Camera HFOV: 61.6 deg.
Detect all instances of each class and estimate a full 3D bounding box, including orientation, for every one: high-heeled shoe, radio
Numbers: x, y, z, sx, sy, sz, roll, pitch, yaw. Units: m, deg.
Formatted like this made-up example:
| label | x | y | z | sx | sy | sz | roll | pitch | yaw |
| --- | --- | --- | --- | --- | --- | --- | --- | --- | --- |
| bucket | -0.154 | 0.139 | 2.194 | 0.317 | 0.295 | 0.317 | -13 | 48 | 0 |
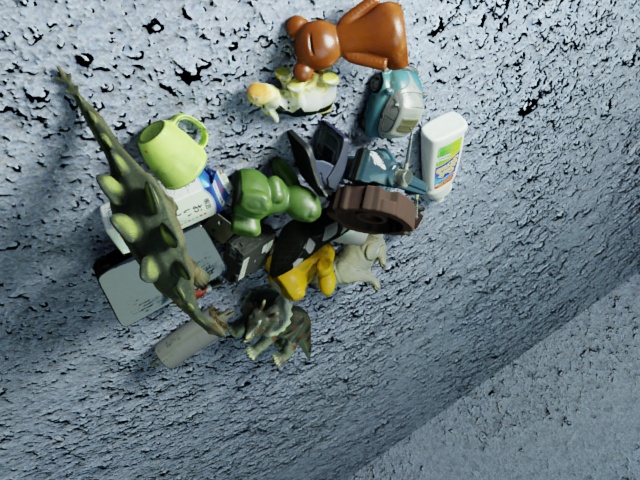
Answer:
| label | x | y | z | sx | sy | sz | roll | pitch | yaw |
| --- | --- | --- | --- | --- | --- | --- | --- | --- | --- |
| high-heeled shoe | -0.002 | -0.004 | 1.193 | 0.248 | 0.086 | 0.145 | -50 | 143 | 10 |
| radio | -0.311 | 0.054 | 1.046 | 0.230 | 0.073 | 0.130 | -30 | 123 | -17 |

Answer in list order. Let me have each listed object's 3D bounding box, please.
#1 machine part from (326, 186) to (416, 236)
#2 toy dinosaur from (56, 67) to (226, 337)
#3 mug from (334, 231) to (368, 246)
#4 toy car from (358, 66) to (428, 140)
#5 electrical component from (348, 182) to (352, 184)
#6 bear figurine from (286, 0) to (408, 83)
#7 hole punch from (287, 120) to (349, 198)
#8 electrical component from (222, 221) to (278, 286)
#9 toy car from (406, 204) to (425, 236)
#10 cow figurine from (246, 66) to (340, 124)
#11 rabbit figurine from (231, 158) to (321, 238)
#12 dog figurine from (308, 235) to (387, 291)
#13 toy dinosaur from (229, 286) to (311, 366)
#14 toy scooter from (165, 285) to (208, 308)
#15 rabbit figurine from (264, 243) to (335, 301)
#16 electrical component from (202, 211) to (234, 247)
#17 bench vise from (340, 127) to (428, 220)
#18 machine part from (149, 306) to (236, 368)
| label | x | y | z | sx | sy | sz | roll | pitch | yaw |
| --- | --- | --- | --- | --- | --- | --- | --- | --- | --- |
| machine part | 0.105 | -0.058 | 1.075 | 0.179 | 0.180 | 0.056 | 26 | 71 | -48 |
| toy dinosaur | -0.277 | -0.041 | 0.848 | 0.105 | 0.471 | 0.198 | -32 | -176 | -12 |
| mug | 0.045 | -0.029 | 1.278 | 0.107 | 0.081 | 0.109 | 8 | 161 | -29 |
| toy car | 0.150 | -0.258 | 1.066 | 0.109 | 0.103 | 0.161 | -2 | 131 | -33 |
| electrical component | 0.131 | -0.131 | 1.239 | 0.119 | 0.048 | 0.074 | -30 | 144 | 0 |
| bear figurine | 0.049 | -0.335 | 0.916 | 0.196 | 0.132 | 0.120 | -11 | 100 | 12 |
| hole punch | 0.002 | -0.163 | 1.050 | 0.092 | 0.142 | 0.115 | -26 | 131 | -15 |
| electrical component | -0.151 | 0.022 | 1.172 | 0.134 | 0.058 | 0.114 | -37 | 161 | -43 |
| toy car | 0.187 | -0.069 | 1.343 | 0.202 | 0.053 | 0.089 | 14 | 104 | -45 |
| cow figurine | -0.050 | -0.254 | 0.960 | 0.167 | 0.068 | 0.098 | -18 | 146 | -17 |
| rabbit figurine | -0.085 | -0.078 | 1.059 | 0.170 | 0.159 | 0.121 | 8 | 131 | -18 |
| dog figurine | 0.060 | 0.045 | 1.358 | 0.190 | 0.121 | 0.172 | 5 | 97 | -17 |
| toy dinosaur | -0.096 | 0.230 | 1.436 | 0.192 | 0.131 | 0.404 | -44 | 148 | 16 |
| toy scooter | -0.340 | 0.113 | 1.157 | 0.184 | 0.075 | 0.135 | 12 | 125 | -38 |
| rabbit figurine | -0.030 | 0.058 | 1.275 | 0.173 | 0.163 | 0.121 | -36 | 134 | -25 |
| electrical component | -0.206 | -0.028 | 1.123 | 0.078 | 0.045 | 0.102 | 34 | 109 | -20 |
| bench vise | 0.145 | -0.131 | 1.112 | 0.240 | 0.224 | 0.128 | 15 | 81 | -37 |
| machine part | -0.314 | 0.238 | 1.313 | 0.243 | 0.079 | 0.079 | -34 | 143 | 4 |
